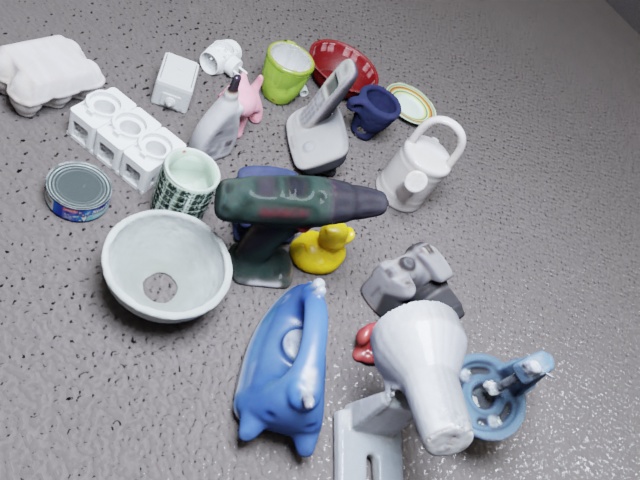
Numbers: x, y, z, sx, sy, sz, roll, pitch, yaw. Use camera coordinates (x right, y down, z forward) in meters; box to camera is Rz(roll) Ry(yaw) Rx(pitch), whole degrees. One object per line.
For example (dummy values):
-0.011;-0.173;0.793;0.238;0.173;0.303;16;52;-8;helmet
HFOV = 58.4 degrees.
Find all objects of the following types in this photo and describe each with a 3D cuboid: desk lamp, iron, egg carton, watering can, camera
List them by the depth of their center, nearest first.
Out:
0.108;0.208;0.716;0.118;0.213;0.203;15;50;-19;desk lamp
-0.025;0.134;0.746;0.119;0.141;0.258;20;48;-15;iron
-0.413;-0.251;0.869;0.107;0.069;0.151;46;47;9;egg carton
0.165;0.082;0.923;0.143;0.100;0.136;-20;68;-39;camera
0.190;-0.140;1.043;0.101;0.194;0.173;17;49;-17;watering can

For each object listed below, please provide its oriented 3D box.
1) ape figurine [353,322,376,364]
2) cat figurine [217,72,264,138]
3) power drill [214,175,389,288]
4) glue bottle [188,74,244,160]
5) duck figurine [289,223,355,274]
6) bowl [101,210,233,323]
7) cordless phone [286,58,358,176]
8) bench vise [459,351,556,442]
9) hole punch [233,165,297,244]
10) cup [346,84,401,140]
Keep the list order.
0.100;0.146;0.842;0.077;0.092;0.076;47;47;10;ape figurine
-0.134;-0.242;0.989;0.067;0.117;0.128;35;46;-1;cat figurine
-0.045;-0.016;0.804;0.230;0.208;0.075;7;53;-25;power drill
-0.153;-0.193;0.901;0.078;0.173;0.037;-25;71;-40;glue bottle
0.008;0.003;0.904;0.105;0.086;0.077;-8;61;-34;duck figurine
-0.205;0.046;0.757;0.168;0.074;0.167;16;50;-19;bowl
0.017;-0.214;1.007;0.094;0.185;0.147;3;55;-28;cordless phone
0.258;0.192;0.810;0.121;0.219;0.208;46;47;9;bench vise
-0.081;-0.054;0.893;0.109;0.091;0.101;1;56;-29;hole punch
0.091;-0.246;1.136;0.118;0.095;0.091;-5;59;-32;cup
